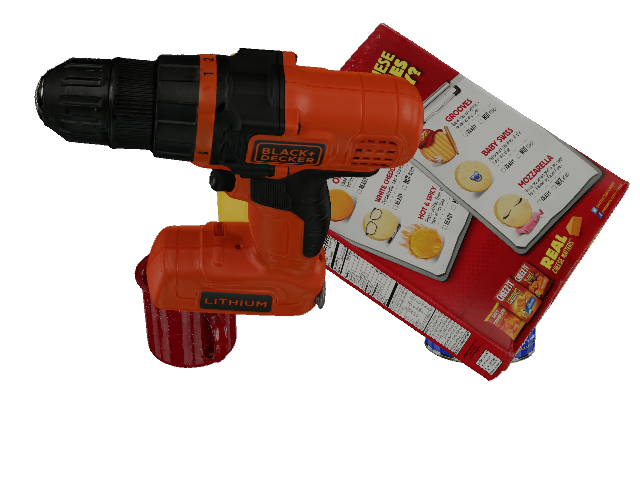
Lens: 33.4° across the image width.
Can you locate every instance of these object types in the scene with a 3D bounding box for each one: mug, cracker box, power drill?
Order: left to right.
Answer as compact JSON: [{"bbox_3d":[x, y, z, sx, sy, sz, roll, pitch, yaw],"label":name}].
[{"bbox_3d":[-0.111,0.065,0.953,0.093,0.081,0.117,-17,35,-27],"label":"mug"},{"bbox_3d":[-0.053,-0.026,0.566,0.184,0.057,0.188,4,-31,-8],"label":"power drill"},{"bbox_3d":[0.081,-0.029,0.754,0.214,0.164,0.072,34,-24,10],"label":"cracker box"}]

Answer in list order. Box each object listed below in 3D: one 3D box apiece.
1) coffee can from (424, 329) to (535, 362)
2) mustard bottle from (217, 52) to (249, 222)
[{"bbox_3d":[0.148,0.030,0.975,0.103,0.140,0.103,0,14,0],"label":"coffee can"},{"bbox_3d":[-0.076,-0.096,1.087,0.058,0.192,0.096,7,28,20],"label":"mustard bottle"}]
